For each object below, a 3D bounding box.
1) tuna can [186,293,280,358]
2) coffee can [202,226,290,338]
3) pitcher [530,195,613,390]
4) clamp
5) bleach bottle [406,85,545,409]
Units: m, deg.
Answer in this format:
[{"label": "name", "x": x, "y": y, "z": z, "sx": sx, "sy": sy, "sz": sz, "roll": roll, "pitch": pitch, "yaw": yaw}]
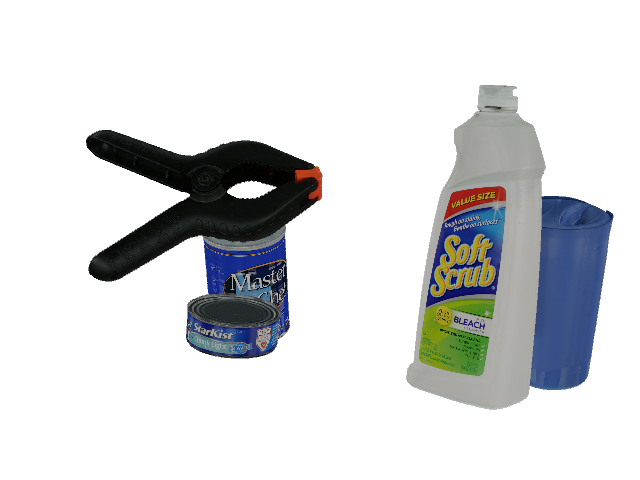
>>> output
[{"label": "tuna can", "x": -0.080, "y": 0.078, "z": 0.975, "sx": 0.086, "sy": 0.034, "sz": 0.086, "roll": 5, "pitch": 15, "yaw": -2}, {"label": "coffee can", "x": -0.092, "y": 0.047, "z": 1.334, "sx": 0.103, "sy": 0.140, "sz": 0.103, "roll": -2, "pitch": 26, "yaw": 1}, {"label": "pitcher", "x": 0.299, "y": 0.072, "z": 1.408, "sx": 0.149, "sy": 0.243, "sz": 0.145, "roll": 5, "pitch": 21, "yaw": 13}, {"label": "clamp", "x": -0.087, "y": -0.040, "z": 0.754, "sx": 0.171, "sy": 0.120, "sz": 0.039, "roll": -12, "pitch": -24, "yaw": -11}, {"label": "bleach bottle", "x": 0.127, "y": 0.002, "z": 0.856, "sx": 0.103, "sy": 0.251, "sz": 0.067, "roll": 12, "pitch": 15, "yaw": 42}]
